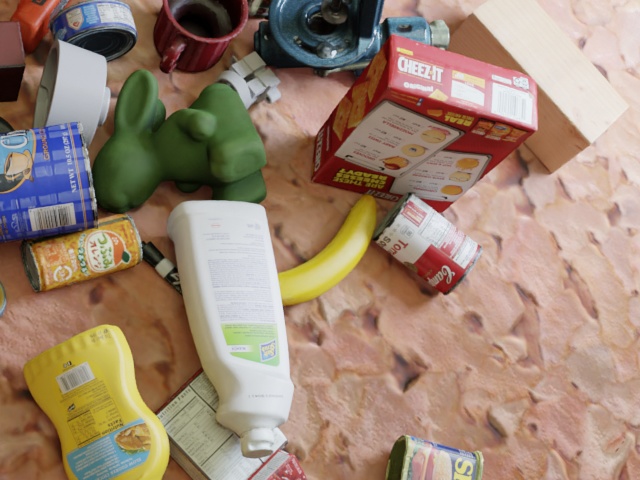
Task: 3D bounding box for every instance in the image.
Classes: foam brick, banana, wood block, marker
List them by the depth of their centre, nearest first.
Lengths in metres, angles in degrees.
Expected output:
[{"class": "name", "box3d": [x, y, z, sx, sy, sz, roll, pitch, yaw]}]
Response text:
[{"class": "foam brick", "box3d": [-0.325, -0.176, 1.059, 0.051, 0.078, 0.053, -6, 74, -24]}, {"class": "marker", "box3d": [-0.138, 0.046, 1.077, 0.121, 0.020, 0.020, 44, 61, 0]}, {"class": "banana", "box3d": [0.000, 0.018, 1.130, 0.197, 0.037, 0.069, -30, 84, -28]}, {"class": "wood block", "box3d": [0.257, -0.196, 1.282, 0.090, 0.091, 0.206, -40, 87, -29]}]

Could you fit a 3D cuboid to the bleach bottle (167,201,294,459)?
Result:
[{"class": "bleach bottle", "box3d": [-0.084, 0.085, 1.025, 0.102, 0.068, 0.251, 0, 61, -20]}]

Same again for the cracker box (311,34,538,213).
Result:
[{"class": "cracker box", "box3d": [0.104, -0.115, 1.121, 0.164, 0.214, 0.072, 13, 64, -16]}]

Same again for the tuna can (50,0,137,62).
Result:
[{"class": "tuna can", "box3d": [-0.233, -0.214, 1.104, 0.086, 0.086, 0.034, -12, 76, -25]}]

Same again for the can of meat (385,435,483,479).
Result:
[{"class": "can of meat", "box3d": [0.111, 0.253, 1.072, 0.084, 0.058, 0.102, 17, 64, -11]}]

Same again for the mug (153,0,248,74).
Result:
[{"class": "mug", "box3d": [-0.138, -0.225, 1.146, 0.093, 0.082, 0.117, 31, 62, -8]}]

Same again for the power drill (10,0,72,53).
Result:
[{"class": "power drill", "box3d": [-0.358, -0.274, 1.095, 0.187, 0.057, 0.184, 32, 62, -7]}]

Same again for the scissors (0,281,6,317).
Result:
[{"class": "scissors", "box3d": [-0.353, 0.003, 1.014, 0.096, 0.016, 0.202, -1, 67, -26]}]

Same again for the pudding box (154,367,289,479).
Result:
[{"class": "pudding box", "box3d": [-0.099, 0.186, 1.028, 0.113, 0.039, 0.090, 46, 61, 3]}]

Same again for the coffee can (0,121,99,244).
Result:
[{"class": "coffee can", "box3d": [-0.283, -0.049, 0.983, 0.140, 0.103, 0.103, -10, 74, -14]}]

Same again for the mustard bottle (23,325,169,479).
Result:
[{"class": "mustard bottle", "box3d": [-0.192, 0.181, 0.975, 0.096, 0.058, 0.192, -26, 80, 2]}]

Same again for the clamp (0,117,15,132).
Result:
[{"class": "clamp", "box3d": [-0.359, -0.093, 1.026, 0.171, 0.039, 0.120, 42, 85, -15]}]

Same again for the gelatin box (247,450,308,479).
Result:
[{"class": "gelatin box", "box3d": [-0.038, 0.256, 1.008, 0.073, 0.030, 0.089, -41, 117, -30]}]

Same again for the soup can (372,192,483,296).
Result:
[{"class": "soup can", "box3d": [0.117, 0.004, 1.163, 0.102, 0.069, 0.068, 37, 62, -4]}]
